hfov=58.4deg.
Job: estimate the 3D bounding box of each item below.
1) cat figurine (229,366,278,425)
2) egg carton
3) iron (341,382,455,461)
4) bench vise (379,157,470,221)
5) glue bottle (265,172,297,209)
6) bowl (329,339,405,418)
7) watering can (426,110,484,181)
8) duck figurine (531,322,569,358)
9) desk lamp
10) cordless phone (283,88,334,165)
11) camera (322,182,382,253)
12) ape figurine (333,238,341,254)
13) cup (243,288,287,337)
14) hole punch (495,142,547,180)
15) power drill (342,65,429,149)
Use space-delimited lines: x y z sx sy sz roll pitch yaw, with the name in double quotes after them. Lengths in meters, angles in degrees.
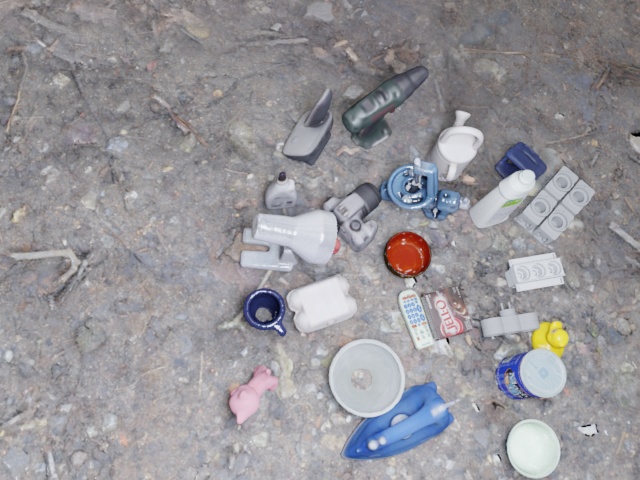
-0.144 0.323 1.207 0.067 0.117 0.128 39 72 6 "cat figurine"
0.005 0.146 1.307 0.150 0.069 0.107 -20 76 -12 "egg carton"
0.167 0.399 1.210 0.258 0.141 0.118 -26 77 -14 "iron"
0.258 -0.133 1.347 0.207 0.219 0.121 0 72 -7 "bench vise"
-0.088 -0.119 1.324 0.078 0.173 0.037 -5 73 -8 "glue bottle"
0.099 0.306 1.265 0.167 0.074 0.167 2 72 -6 "bowl"
0.331 -0.233 1.401 0.101 0.194 0.173 -7 74 -9 "watering can"
0.545 0.239 1.336 0.077 0.086 0.104 7 72 -4 "duck figurine"
-0.074 0.001 1.267 0.203 0.213 0.118 4 72 -5 "desk lamp"
-0.022 -0.276 1.375 0.094 0.185 0.148 24 71 1 "cordless phone"
0.094 -0.068 1.369 0.137 0.101 0.143 -40 81 -16 "camera"
0.012 0.005 1.340 0.078 0.092 0.076 17 71 -1 "ape figurine"
-0.115 0.170 1.271 0.092 0.095 0.117 -38 80 -16 "cup"
0.521 -0.198 1.467 0.101 0.091 0.108 -40 81 -16 "hole punch"
0.149 -0.315 1.396 0.230 0.208 0.075 -34 79 -15 "power drill"
